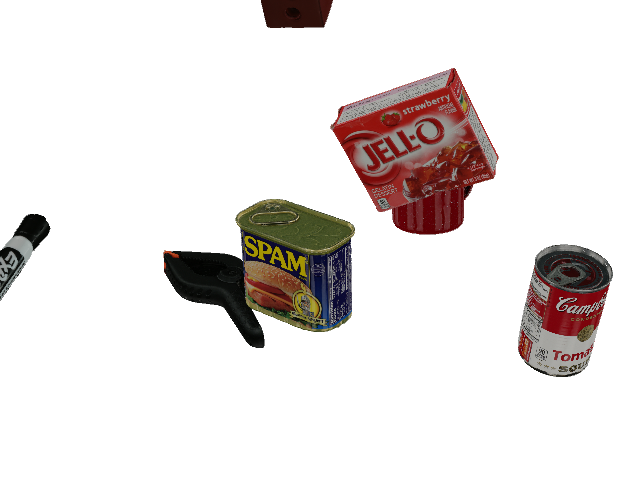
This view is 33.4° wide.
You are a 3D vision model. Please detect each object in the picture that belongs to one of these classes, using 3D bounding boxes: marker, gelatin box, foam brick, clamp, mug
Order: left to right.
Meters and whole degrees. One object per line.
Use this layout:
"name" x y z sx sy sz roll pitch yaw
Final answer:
"marker" -0.199 0.022 0.660 0.020 0.020 0.121 0 37 16
"clamp" -0.102 0.057 1.220 0.210 0.036 0.164 15 28 23
"foam brick" -0.022 -0.222 0.890 0.053 0.051 0.078 2 -39 14
"gelatin box" 0.062 -0.064 0.704 0.089 0.073 0.030 -16 30 27
"mug" 0.130 -0.060 1.212 0.117 0.081 0.093 -19 27 -36

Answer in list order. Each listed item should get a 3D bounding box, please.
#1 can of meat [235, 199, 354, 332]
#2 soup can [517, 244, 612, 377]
"can of meat" -0.021 0.022 0.901 0.102 0.084 0.057 20 36 34
"soup can" 0.219 0.064 0.964 0.068 0.102 0.068 3 35 -2
